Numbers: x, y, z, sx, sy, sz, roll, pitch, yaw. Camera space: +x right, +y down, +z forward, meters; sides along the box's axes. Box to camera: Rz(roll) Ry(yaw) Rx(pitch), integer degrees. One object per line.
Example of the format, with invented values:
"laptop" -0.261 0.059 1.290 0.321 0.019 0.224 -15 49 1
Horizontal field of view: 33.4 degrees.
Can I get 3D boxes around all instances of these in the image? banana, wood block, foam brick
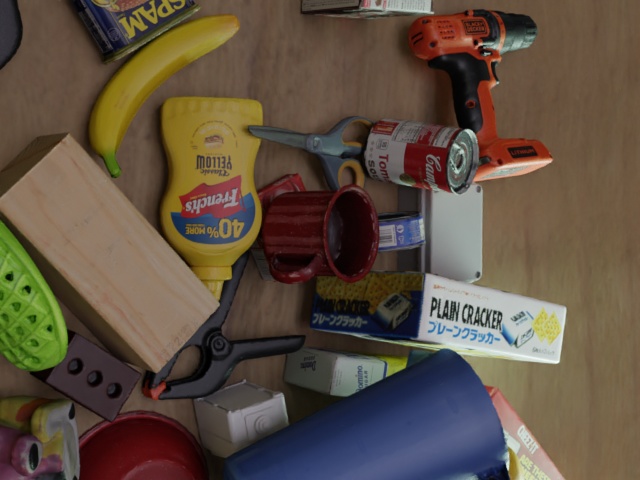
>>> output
"banana" -0.154 -0.144 0.982 0.070 0.037 0.197 32 73 10
"wood block" -0.198 0.012 0.945 0.090 0.091 0.206 -48 115 -21
"foam brick" -0.212 0.122 0.966 0.078 0.051 0.053 38 74 -28

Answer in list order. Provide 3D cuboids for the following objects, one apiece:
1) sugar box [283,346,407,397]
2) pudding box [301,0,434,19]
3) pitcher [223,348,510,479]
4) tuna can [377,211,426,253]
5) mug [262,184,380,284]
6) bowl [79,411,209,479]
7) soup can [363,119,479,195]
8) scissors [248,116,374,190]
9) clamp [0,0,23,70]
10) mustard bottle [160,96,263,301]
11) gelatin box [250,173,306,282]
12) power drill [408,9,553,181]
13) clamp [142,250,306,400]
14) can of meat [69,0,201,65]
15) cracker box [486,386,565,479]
"sugar box" 0.061 0.141 1.111 0.175 0.093 0.048 13 86 -32
"pudding box" 0.046 -0.243 1.069 0.089 0.114 0.039 -5 98 -31
"pitcher" 0.045 0.210 0.968 0.242 0.149 0.145 -22 100 -15
"tuna can" 0.066 -0.008 1.110 0.086 0.086 0.034 -10 97 -31
"mug" -0.007 0.001 1.015 0.117 0.082 0.093 -55 132 -38
"bowl" -0.165 0.245 1.000 0.161 0.055 0.162 -2 94 -32
"soup can" 0.104 -0.088 1.109 0.068 0.102 0.068 -24 120 -52
"scissors" -0.004 -0.079 1.069 0.201 0.016 0.096 -18 113 -49
"clamp" -0.302 -0.219 0.900 0.164 0.036 0.210 19 83 -31
"mustard bottle" -0.104 -0.038 1.012 0.096 0.058 0.191 0 91 -13
"gelatin box" -0.038 -0.013 1.078 0.073 0.030 0.089 -30 108 -27
"power drill" 0.191 -0.163 1.174 0.184 0.057 0.188 -11 80 -35
"clamp" -0.105 0.089 1.039 0.171 0.039 0.120 -29 93 -27
"can of meat" -0.173 -0.222 0.969 0.102 0.058 0.084 -38 109 -25
"cracker box" 0.156 0.291 1.192 0.213 0.072 0.164 -47 115 -22
